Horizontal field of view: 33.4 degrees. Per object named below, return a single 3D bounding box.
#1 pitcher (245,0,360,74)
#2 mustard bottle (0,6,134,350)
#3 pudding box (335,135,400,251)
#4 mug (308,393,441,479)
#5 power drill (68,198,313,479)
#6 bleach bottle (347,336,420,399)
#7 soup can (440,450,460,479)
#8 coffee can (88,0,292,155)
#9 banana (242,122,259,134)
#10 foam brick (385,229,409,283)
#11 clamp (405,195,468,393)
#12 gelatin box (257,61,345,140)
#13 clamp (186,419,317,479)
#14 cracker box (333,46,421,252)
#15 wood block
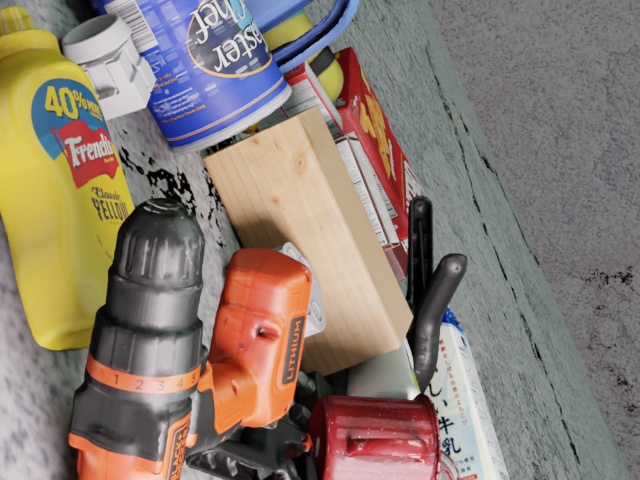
[{"bbox_3d":[-0.022,-0.254,0.912,0.149,0.243,0.145,50,27,-32],"label":"pitcher"},{"bbox_3d":[-0.143,-0.038,0.581,0.096,0.058,0.191,6,62,-68],"label":"mustard bottle"},{"bbox_3d":[0.012,-0.030,1.002,0.113,0.090,0.039,69,17,5],"label":"pudding box"},{"bbox_3d":[0.039,0.155,0.777,0.117,0.081,0.093,139,-45,-73],"label":"mug"},{"bbox_3d":[-0.063,0.057,0.559,0.187,0.057,0.184,-27,131,-67],"label":"power drill"},{"bbox_3d":[0.058,0.123,0.966,0.251,0.068,0.102,-90,165,-71],"label":"bleach bottle"},{"bbox_3d":[0.083,0.228,0.931,0.068,0.069,0.102,66,17,-5],"label":"soup can"},{"bbox_3d":[-0.097,-0.148,0.786,0.140,0.103,0.102,62,17,-18],"label":"coffee can"},{"bbox_3d":[-0.109,-0.173,0.860,0.070,0.037,0.198,15,-46,56],"label":"banana"},{"bbox_3d":[0.042,0.022,1.053,0.053,0.078,0.051,63,15,-17],"label":"foam brick"},{"bbox_3d":[0.102,0.067,1.080,0.164,0.036,0.210,-101,-163,-60],"label":"clamp"},{"bbox_3d":[-0.027,-0.124,1.028,0.089,0.073,0.030,53,22,-40],"label":"gelatin box"},{"bbox_3d":[-0.029,0.172,0.699,0.171,0.039,0.120,-3,73,-73],"label":"clamp"},{"bbox_3d":[0.053,-0.095,1.248,0.213,0.072,0.164,59,19,-28],"label":"cracker box"},{"bbox_3d":[-0.007,0.001,0.903,0.206,0.090,0.090,65,17,-7],"label":"wood block"}]
